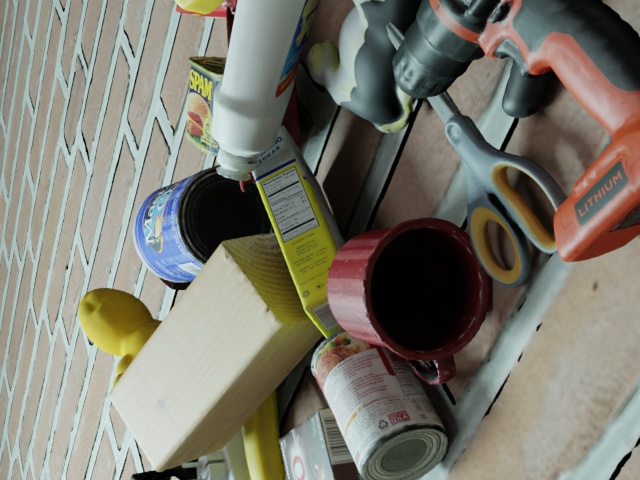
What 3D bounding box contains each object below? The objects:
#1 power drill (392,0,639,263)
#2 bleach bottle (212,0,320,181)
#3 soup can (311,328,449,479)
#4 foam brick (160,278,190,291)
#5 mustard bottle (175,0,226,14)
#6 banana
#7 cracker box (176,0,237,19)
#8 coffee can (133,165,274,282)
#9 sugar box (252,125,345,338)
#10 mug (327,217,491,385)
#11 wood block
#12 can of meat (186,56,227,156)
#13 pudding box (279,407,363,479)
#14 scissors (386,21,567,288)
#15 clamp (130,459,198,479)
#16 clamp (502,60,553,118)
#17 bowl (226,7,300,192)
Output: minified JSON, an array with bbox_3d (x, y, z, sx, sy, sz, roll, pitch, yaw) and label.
[{"bbox_3d":[0.120,-0.085,0.578,0.188,0.057,0.185,62,146,19],"label":"power drill"},{"bbox_3d":[-0.033,-0.167,0.801,0.102,0.068,0.251,-60,-13,-69],"label":"bleach bottle"},{"bbox_3d":[0.042,0.118,0.769,0.102,0.068,0.069,62,142,43],"label":"soup can"},{"bbox_3d":[-0.140,0.012,1.155,0.051,0.052,0.078,-153,66,-62],"label":"foam brick"},{"bbox_3d":[-0.058,-0.276,0.878,0.192,0.058,0.096,-31,67,36],"label":"mustard bottle"},{"bbox_3d":[-0.055,0.157,0.987,0.070,0.037,0.198,-172,78,-82],"label":"banana"},{"bbox_3d":[-0.073,-0.316,1.001,0.164,0.072,0.214,24,111,61],"label":"cracker box"},{"bbox_3d":[-0.115,-0.013,1.049,0.141,0.102,0.103,-12,79,63],"label":"coffee can"},{"bbox_3d":[-0.006,0.001,0.844,0.093,0.048,0.176,57,-175,-50],"label":"sugar box"},{"bbox_3d":[0.060,0.043,0.724,0.117,0.093,0.082,66,160,-8],"label":"mug"},{"bbox_3d":[-0.084,0.097,0.919,0.091,0.090,0.206,52,123,20],"label":"wood block"},{"bbox_3d":[-0.097,-0.133,1.067,0.102,0.057,0.084,-141,53,-59],"label":"can of meat"},{"bbox_3d":[0.008,0.202,0.869,0.090,0.039,0.113,-47,48,54],"label":"pudding box"},{"bbox_3d":[0.091,-0.050,0.688,0.202,0.016,0.096,50,142,36],"label":"scissors"},{"bbox_3d":[-0.146,0.245,1.099,0.036,0.164,0.210,31,134,15],"label":"clamp"},{"bbox_3d":[0.137,-0.152,0.615,0.172,0.039,0.120,-41,64,59],"label":"clamp"},{"bbox_3d":[-0.048,-0.124,0.933,0.162,0.055,0.162,174,91,-88],"label":"bowl"}]
